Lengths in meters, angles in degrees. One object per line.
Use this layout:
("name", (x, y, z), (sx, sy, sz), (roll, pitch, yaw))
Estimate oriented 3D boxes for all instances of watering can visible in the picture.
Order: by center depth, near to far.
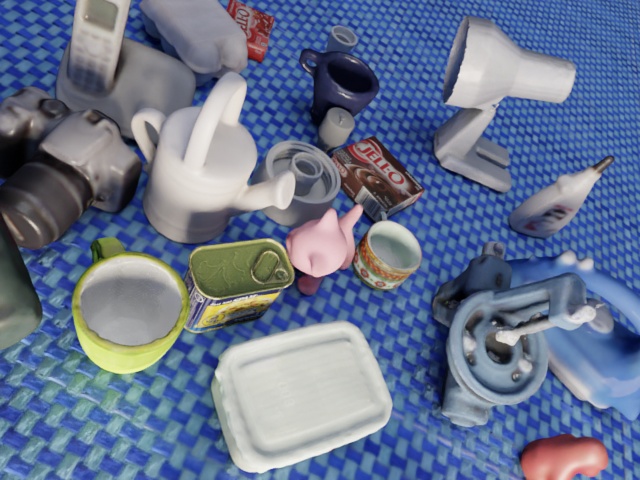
("watering can", (-0.108, -0.086, 0.588), (0.173, 0.194, 0.101), (14, 52, -18))

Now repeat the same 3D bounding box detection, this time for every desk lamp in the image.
("desk lamp", (0.252, -0.202, 0.846), (0.203, 0.213, 0.118), (21, 50, -13))

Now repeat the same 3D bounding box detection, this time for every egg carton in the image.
("egg carton", (-0.169, -0.280, 0.779), (0.107, 0.069, 0.150), (-29, 74, -39))

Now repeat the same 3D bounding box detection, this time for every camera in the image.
("camera", (-0.266, -0.070, 0.556), (0.143, 0.100, 0.137), (31, 49, -5))

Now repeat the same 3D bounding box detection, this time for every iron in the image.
("iron", (0.345, 0.093, 0.732), (0.258, 0.141, 0.119), (47, 49, 9))

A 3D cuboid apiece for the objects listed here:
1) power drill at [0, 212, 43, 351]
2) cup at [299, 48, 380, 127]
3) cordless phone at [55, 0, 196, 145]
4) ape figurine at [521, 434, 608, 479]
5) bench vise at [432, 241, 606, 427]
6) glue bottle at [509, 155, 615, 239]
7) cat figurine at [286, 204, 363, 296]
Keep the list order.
("power drill", (-0.285, -0.001, 0.425), (0.076, 0.208, 0.229), (-27, 73, -38))
("cup", (0.012, -0.207, 0.803), (0.118, 0.095, 0.092), (29, 49, -6))
("cordless phone", (-0.204, -0.202, 0.627), (0.148, 0.185, 0.094), (17, 51, -16))
("ape figurine", (0.271, 0.241, 0.620), (0.076, 0.092, 0.078), (40, 49, 4))
("bench vise", (0.193, 0.072, 0.615), (0.122, 0.219, 0.207), (7, 54, -23))
("glue bottle", (0.356, -0.065, 0.829), (0.078, 0.173, 0.037), (9, 54, -21))
("cat figurine", (0.006, 0.002, 0.635), (0.067, 0.117, 0.128), (44, 49, 7))
